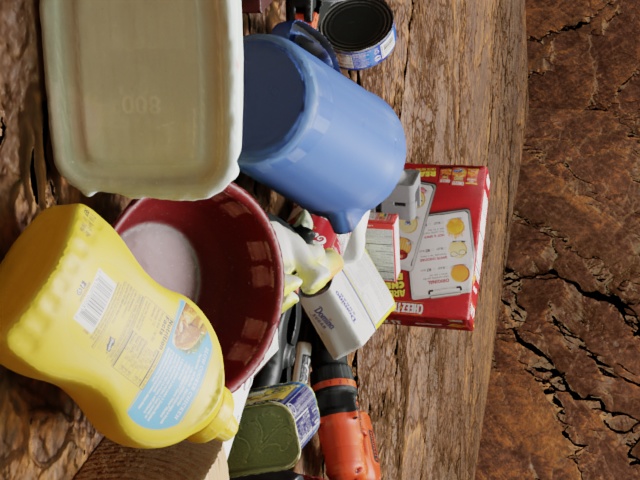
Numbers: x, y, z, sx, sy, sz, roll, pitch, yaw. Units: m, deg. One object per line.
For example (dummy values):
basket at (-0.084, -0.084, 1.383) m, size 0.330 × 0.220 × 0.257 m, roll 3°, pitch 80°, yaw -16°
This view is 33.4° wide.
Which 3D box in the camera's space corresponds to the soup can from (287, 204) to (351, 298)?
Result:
soup can at (-0.007, 0.001, 1.095) m, size 0.102 × 0.068 × 0.068 m, roll -67°, pitch 156°, yaw -49°

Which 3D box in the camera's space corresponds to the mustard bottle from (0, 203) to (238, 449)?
mustard bottle at (-0.111, 0.069, 0.639) m, size 0.191 × 0.058 × 0.096 m, roll 47°, pitch 52°, yaw -38°

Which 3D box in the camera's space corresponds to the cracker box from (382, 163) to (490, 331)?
cracker box at (0.134, 0.007, 1.420) m, size 0.072 × 0.164 × 0.213 m, roll 51°, pitch 45°, yaw -65°

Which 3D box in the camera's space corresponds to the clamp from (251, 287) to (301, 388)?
clamp at (-0.047, 0.118, 1.041) m, size 0.120 × 0.039 × 0.171 m, roll -36°, pitch 130°, yaw -79°

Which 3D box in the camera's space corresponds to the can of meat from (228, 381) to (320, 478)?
can of meat at (-0.056, 0.158, 0.900) m, size 0.083 × 0.102 × 0.057 m, roll -27°, pitch 105°, yaw -75°

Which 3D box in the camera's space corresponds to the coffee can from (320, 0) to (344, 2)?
coffee can at (-0.003, -0.282, 0.965) m, size 0.140 × 0.103 × 0.103 m, roll 5°, pitch 89°, yaw -74°

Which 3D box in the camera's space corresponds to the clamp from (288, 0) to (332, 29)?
clamp at (0.005, -0.307, 1.110) m, size 0.164 × 0.036 × 0.210 m, roll 45°, pitch 53°, yaw -69°

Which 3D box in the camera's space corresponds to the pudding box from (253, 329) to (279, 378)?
pudding box at (-0.071, 0.075, 0.943) m, size 0.113 × 0.039 × 0.090 m, roll -39°, pitch 131°, yaw -66°

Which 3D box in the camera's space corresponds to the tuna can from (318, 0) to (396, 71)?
tuna can at (0.040, -0.227, 1.168) m, size 0.034 × 0.086 × 0.086 m, roll 72°, pitch 27°, yaw -56°

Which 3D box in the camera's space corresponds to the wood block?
wood block at (-0.112, 0.246, 0.752) m, size 0.090 × 0.090 × 0.206 m, roll -59°, pitch 149°, yaw -60°

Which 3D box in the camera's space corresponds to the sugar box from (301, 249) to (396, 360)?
sugar box at (0.032, 0.068, 1.234) m, size 0.093 × 0.048 × 0.176 m, roll 60°, pitch 22°, yaw -1°

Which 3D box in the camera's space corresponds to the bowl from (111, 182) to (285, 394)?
bowl at (-0.101, 0.034, 0.726) m, size 0.161 × 0.055 × 0.162 m, roll -7°, pitch 101°, yaw -42°

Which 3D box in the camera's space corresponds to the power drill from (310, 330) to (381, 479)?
power drill at (0.026, 0.211, 1.255) m, size 0.187 × 0.057 × 0.184 m, roll 69°, pitch 13°, yaw -62°

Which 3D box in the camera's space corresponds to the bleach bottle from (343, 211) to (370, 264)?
bleach bottle at (0.039, -0.087, 1.249) m, size 0.250 × 0.068 × 0.102 m, roll -70°, pitch 159°, yaw -50°

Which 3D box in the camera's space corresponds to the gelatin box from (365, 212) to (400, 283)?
gelatin box at (0.061, 0.008, 1.330) m, size 0.030 × 0.073 × 0.089 m, roll -63°, pitch 153°, yaw -53°

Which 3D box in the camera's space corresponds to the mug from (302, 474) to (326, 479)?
mug at (0.008, 0.307, 1.154) m, size 0.093 × 0.117 × 0.081 m, roll 67°, pitch 36°, yaw -67°

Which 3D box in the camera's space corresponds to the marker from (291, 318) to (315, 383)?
marker at (-0.022, 0.145, 1.173) m, size 0.020 × 0.020 × 0.121 m, roll 48°, pitch 49°, yaw -69°

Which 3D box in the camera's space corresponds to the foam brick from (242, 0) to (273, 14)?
foam brick at (-0.067, -0.226, 0.850) m, size 0.053 × 0.051 × 0.078 m, roll -64°, pitch 154°, yaw -53°

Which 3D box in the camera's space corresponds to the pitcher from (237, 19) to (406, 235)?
pitcher at (-0.018, -0.108, 0.940) m, size 0.145 × 0.149 × 0.242 m, roll -52°, pitch 162°, yaw 6°
